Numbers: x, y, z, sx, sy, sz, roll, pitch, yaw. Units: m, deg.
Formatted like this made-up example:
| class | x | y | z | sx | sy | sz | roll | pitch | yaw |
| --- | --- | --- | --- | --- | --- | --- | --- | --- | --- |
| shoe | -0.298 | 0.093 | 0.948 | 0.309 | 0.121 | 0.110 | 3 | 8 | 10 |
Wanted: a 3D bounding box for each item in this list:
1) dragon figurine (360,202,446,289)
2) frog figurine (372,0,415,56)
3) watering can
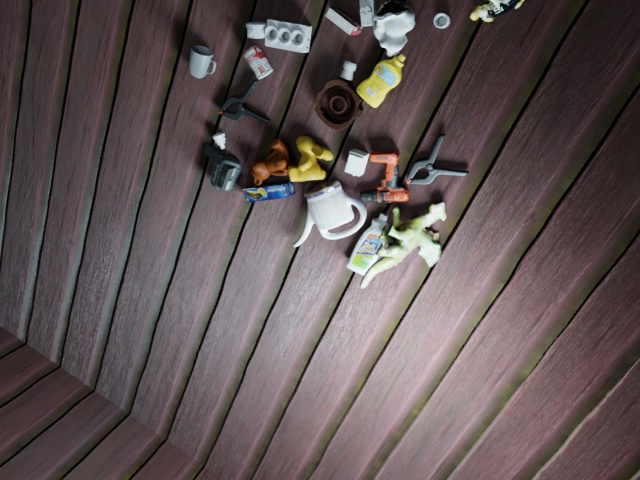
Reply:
| class | x | y | z | sx | sy | sz | roll | pitch | yaw |
| --- | --- | --- | --- | --- | --- | --- | --- | --- | --- |
| dragon figurine | 0.325 | 0.031 | 1.849 | 0.242 | 0.405 | 0.124 | 21 | 17 | -9 |
| frog figurine | 0.244 | -0.686 | 1.671 | 0.137 | 0.125 | 0.156 | -19 | -39 | 10 |
| watering can | 0.006 | -0.098 | 1.957 | 0.345 | 0.223 | 0.105 | -18 | 10 | 26 |
